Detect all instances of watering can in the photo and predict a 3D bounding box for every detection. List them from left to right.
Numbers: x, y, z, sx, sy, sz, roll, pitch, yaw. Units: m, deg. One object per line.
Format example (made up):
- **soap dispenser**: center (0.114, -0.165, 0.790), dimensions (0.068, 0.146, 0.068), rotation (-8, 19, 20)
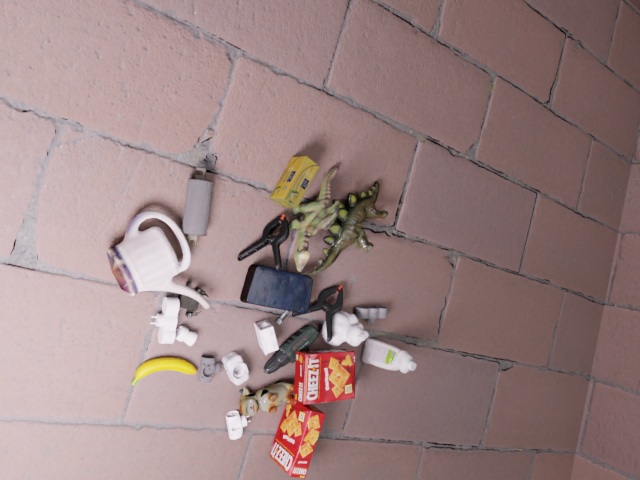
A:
- **watering can**: center (-0.470, 0.089, 1.493), dimensions (0.227, 0.104, 0.345), rotation (-28, 101, -27)

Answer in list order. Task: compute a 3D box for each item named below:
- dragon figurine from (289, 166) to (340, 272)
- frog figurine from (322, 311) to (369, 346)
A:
- **dragon figurine**: center (0.005, -0.086, 1.715), dimensions (0.121, 0.243, 0.414), rotation (33, 78, -25)
- **frog figurine**: center (0.088, 0.322, 1.831), dimensions (0.139, 0.159, 0.121), rotation (-32, 109, -26)
